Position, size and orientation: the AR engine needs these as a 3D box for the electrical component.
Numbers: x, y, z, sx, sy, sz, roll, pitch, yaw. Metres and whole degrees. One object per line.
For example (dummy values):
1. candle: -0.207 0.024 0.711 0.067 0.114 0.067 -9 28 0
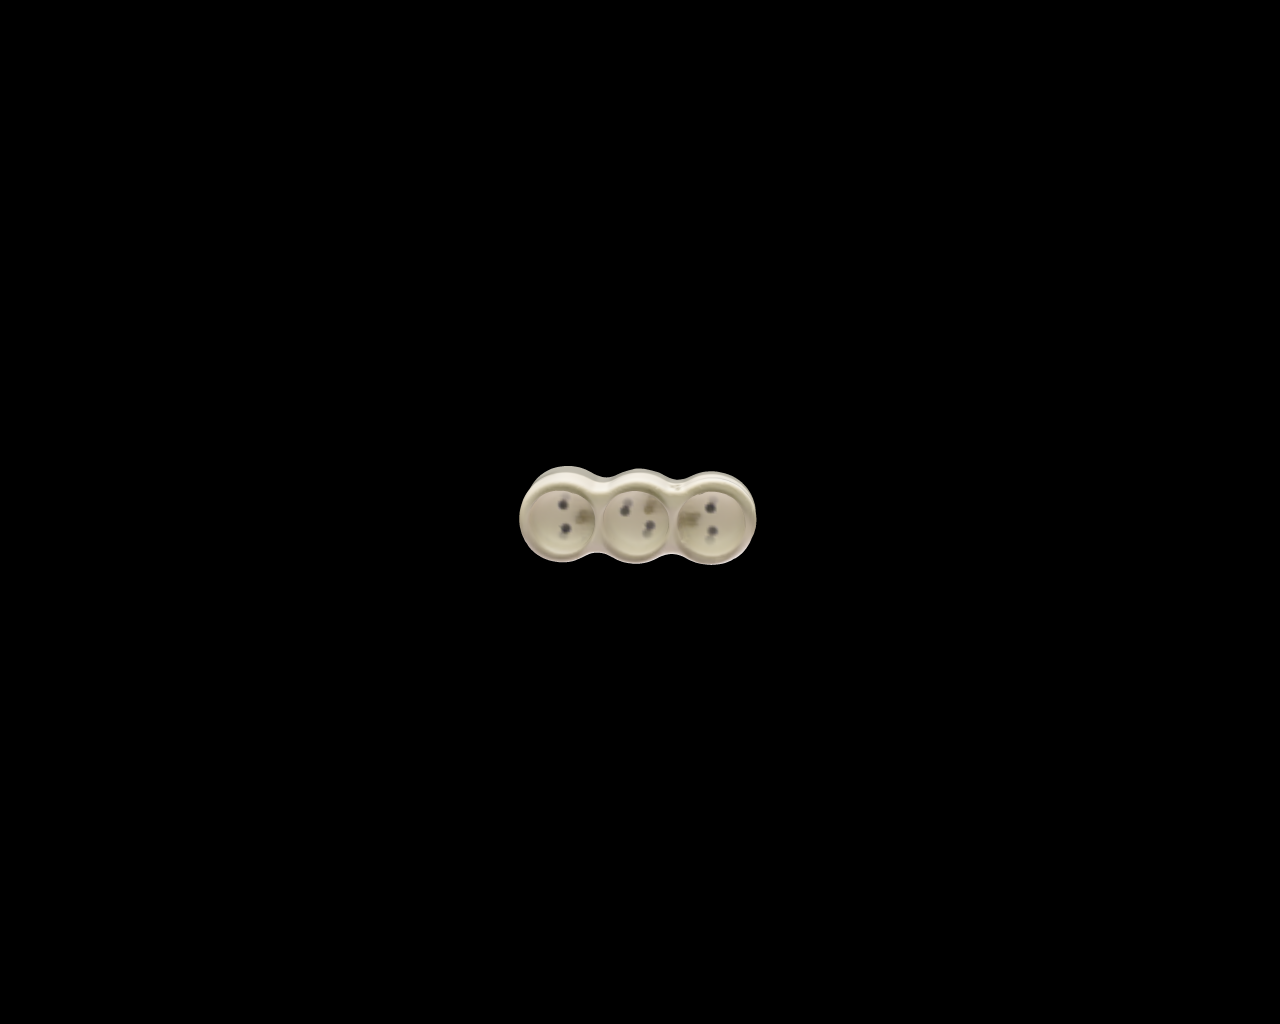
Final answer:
1. electrical component: 0.001 -0.003 0.650 0.138 0.052 0.074 1 16 5
